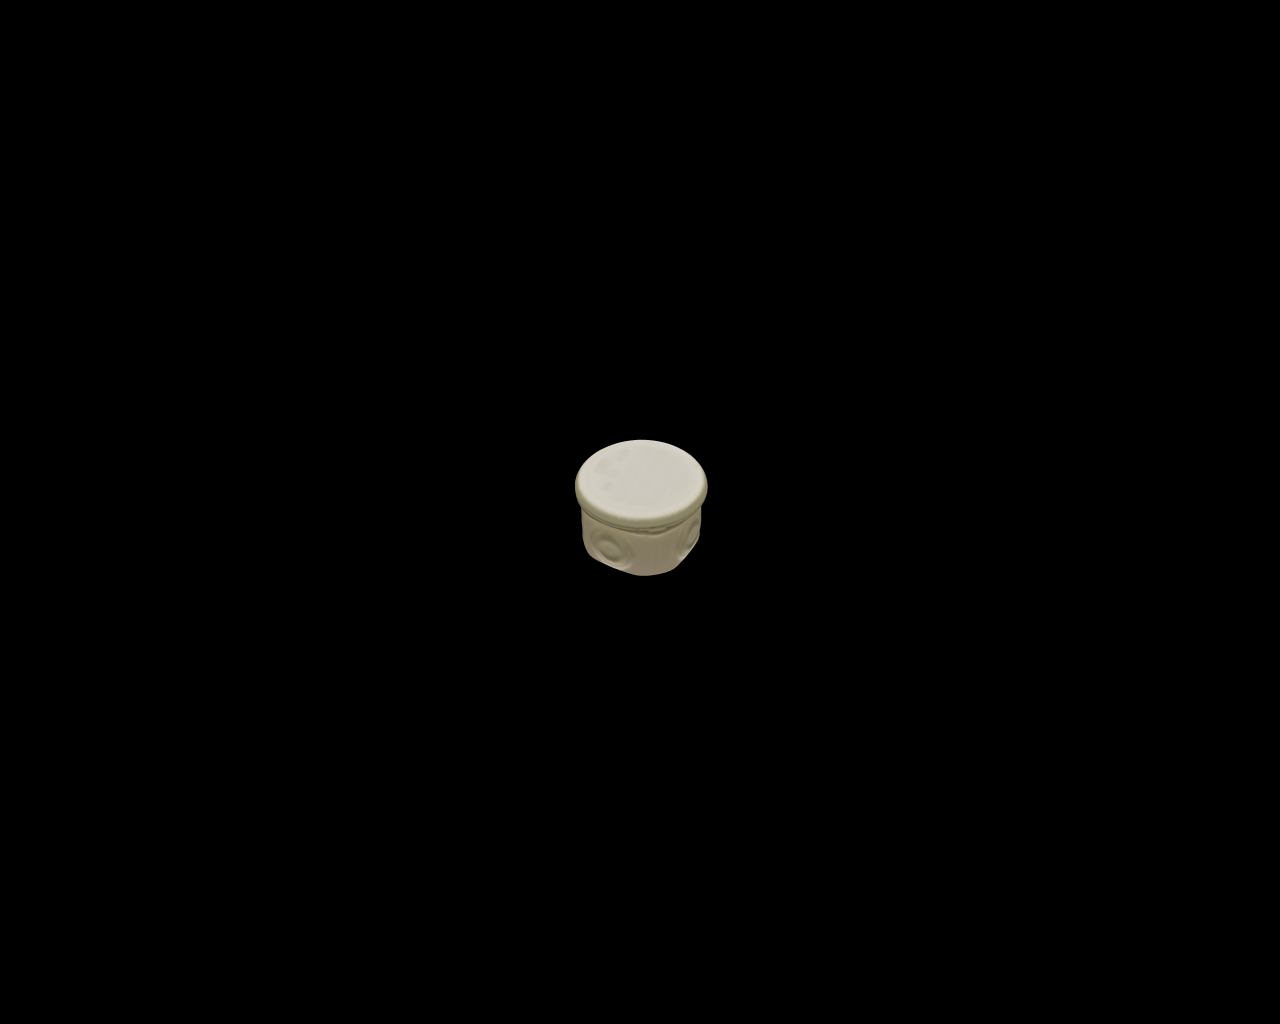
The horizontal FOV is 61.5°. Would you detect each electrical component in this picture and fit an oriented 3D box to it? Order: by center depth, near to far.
[{"bbox_3d":[0.001,-0.003,0.650,0.080,0.050,0.080,0,40,0],"label":"electrical component"}]
